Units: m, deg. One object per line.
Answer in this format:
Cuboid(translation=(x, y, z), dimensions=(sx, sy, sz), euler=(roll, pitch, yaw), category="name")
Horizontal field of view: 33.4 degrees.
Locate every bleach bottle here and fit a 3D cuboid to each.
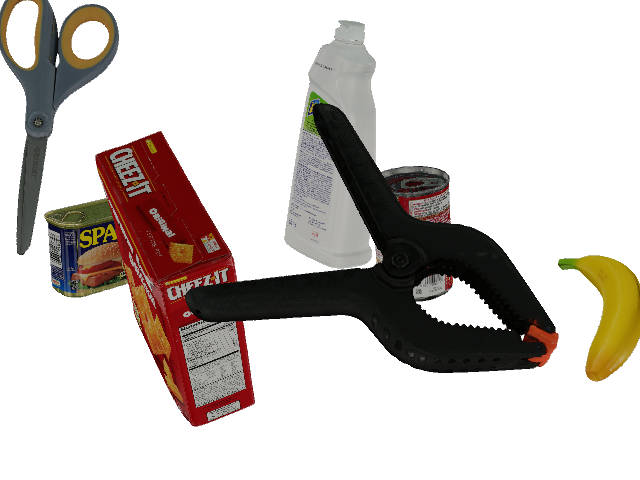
Cuboid(translation=(0.021, -0.104, 1.135), dimensions=(0.067, 0.251, 0.103), euler=(-10, 26, -41), category="bleach bottle")

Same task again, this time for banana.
Cuboid(translation=(0.275, 0.065, 1.019), dimensions=(0.070, 0.037, 0.197), euler=(-29, 23, 19), category="banana")

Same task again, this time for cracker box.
Cuboid(translation=(-0.128, 0.039, 0.944), dimensions=(0.072, 0.214, 0.164), euler=(-22, 51, -15), category="cracker box")

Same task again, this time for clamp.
Cuboid(translation=(0.036, 0.025, 0.633), dimensions=(0.210, 0.164, 0.036), euler=(34, -21, 15), category="clamp")

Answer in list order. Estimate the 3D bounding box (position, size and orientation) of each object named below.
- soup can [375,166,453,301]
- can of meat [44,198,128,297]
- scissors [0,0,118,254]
Cuboid(translation=(0.081, -0.006, 0.929), dimensions=(0.068, 0.102, 0.068), euler=(-5, 22, 2), category="soup can")
Cuboid(translation=(-0.242, 0.007, 1.148), dimensions=(0.058, 0.084, 0.101), euler=(19, 26, 41), category="can of meat")
Cuboid(translation=(-0.184, -0.093, 0.770), dimensions=(0.096, 0.202, 0.016), euler=(-10, -14, -11), category="scissors")
